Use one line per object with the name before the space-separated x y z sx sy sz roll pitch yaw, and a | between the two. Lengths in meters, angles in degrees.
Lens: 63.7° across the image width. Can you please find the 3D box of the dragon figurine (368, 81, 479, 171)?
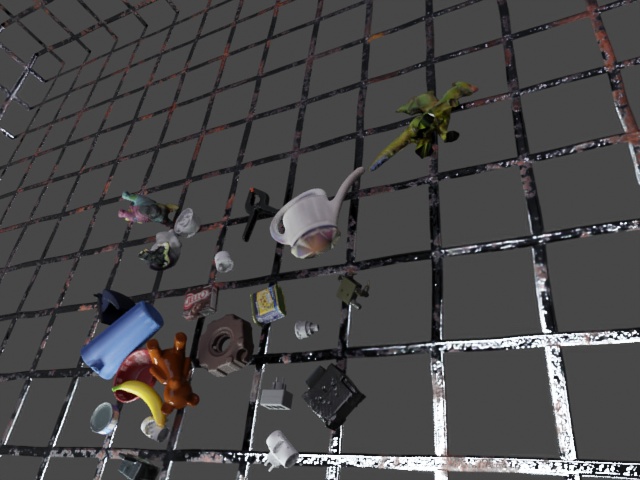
dragon figurine | 0.305 -0.369 1.593 0.408 0.120 0.248 -27 32 10

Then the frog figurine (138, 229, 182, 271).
frog figurine | -0.550 0.036 1.827 0.136 0.122 0.161 -40 11 13

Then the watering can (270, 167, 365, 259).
watering can | 0.005 -0.078 1.544 0.346 0.102 0.229 -29 49 11
